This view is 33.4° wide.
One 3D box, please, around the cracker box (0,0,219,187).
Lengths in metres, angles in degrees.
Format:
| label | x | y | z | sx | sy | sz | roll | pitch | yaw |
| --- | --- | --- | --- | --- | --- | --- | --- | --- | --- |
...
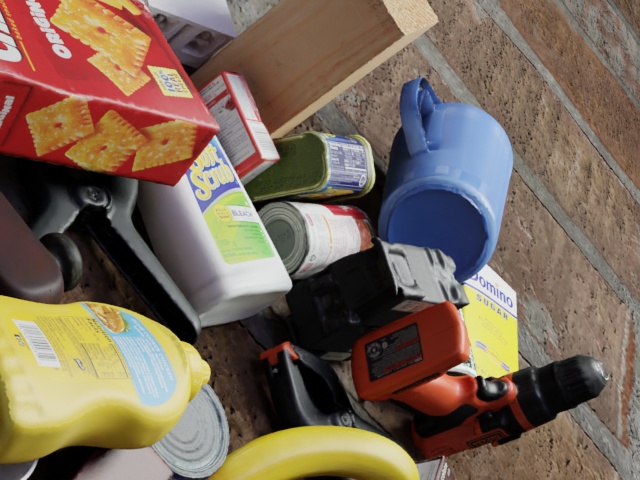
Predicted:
| label | x | y | z | sx | sy | sz | roll | pitch | yaw |
| --- | --- | --- | --- | --- | --- | --- | --- | --- | --- |
| cracker box | -0.192 | -0.130 | 0.732 | 0.213 | 0.072 | 0.164 | 11 | 39 | -49 |

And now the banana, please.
| label | x | y | z | sx | sy | sz | roll | pitch | yaw |
| --- | --- | --- | --- | --- | --- | --- | --- | --- | --- |
| banana | 0.000 | 0.170 | 0.788 | 0.197 | 0.037 | 0.069 | 10 | 50 | -26 |

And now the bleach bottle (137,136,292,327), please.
| label | x | y | z | sx | sy | sz | roll | pitch | yaw |
| --- | --- | --- | --- | --- | --- | --- | --- | --- | --- |
| bleach bottle | -0.115 | -0.056 | 0.853 | 0.102 | 0.068 | 0.251 | -5 | 64 | -56 |

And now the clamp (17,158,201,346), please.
| label | x | y | z | sx | sy | sz | roll | pitch | yaw |
| --- | --- | --- | --- | --- | --- | --- | --- | --- | --- |
| clamp | -0.177 | -0.020 | 0.760 | 0.164 | 0.036 | 0.210 | 7 | 54 | -43 |

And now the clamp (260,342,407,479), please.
| label | x | y | z | sx | sy | sz | roll | pitch | yaw |
| --- | --- | --- | --- | --- | --- | --- | --- | --- | --- |
| clamp | 0.014 | 0.151 | 0.871 | 0.171 | 0.039 | 0.120 | 62 | 25 | -6 |

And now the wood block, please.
| label | x | y | z | sx | sy | sz | roll | pitch | yaw |
| --- | --- | --- | --- | --- | --- | --- | --- | --- | --- |
| wood block | -0.011 | -0.168 | 0.952 | 0.090 | 0.206 | 0.090 | 56 | 32 | -2 |

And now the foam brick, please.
| label | x | y | z | sx | sy | sz | roll | pitch | yaw |
| --- | --- | --- | --- | --- | --- | --- | --- | --- | --- |
| foam brick | -0.136 | 0.156 | 0.647 | 0.051 | 0.053 | 0.078 | 51 | 31 | -11 |

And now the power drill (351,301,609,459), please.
| label | x | y | z | sx | sy | sz | roll | pitch | yaw |
| --- | --- | --- | --- | --- | --- | --- | --- | --- | --- |
| power drill | 0.128 | 0.118 | 0.890 | 0.187 | 0.185 | 0.057 | 39 | 32 | -44 |

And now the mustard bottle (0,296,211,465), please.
| label | x | y | z | sx | sy | sz | roll | pitch | yaw |
| --- | --- | --- | --- | --- | --- | --- | --- | --- | --- |
| mustard bottle | -0.131 | 0.078 | 0.619 | 0.096 | 0.058 | 0.191 | 50 | 22 | 28 |

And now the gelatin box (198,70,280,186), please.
| label | x | y | z | sx | sy | sz | roll | pitch | yaw |
| --- | --- | --- | --- | --- | --- | --- | --- | --- | --- |
| gelatin box | -0.083 | -0.089 | 0.912 | 0.030 | 0.073 | 0.089 | -2 | 64 | -56 |

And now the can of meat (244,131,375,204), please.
| label | x | y | z | sx | sy | sz | roll | pitch | yaw |
| --- | --- | --- | --- | --- | --- | --- | --- | --- | --- |
| can of meat | -0.016 | -0.061 | 0.941 | 0.083 | 0.102 | 0.057 | -1 | 83 | -61 |

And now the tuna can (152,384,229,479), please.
| label | x | y | z | sx | sy | sz | roll | pitch | yaw |
| --- | --- | --- | --- | --- | --- | --- | --- | --- | --- |
| tuna can | -0.103 | 0.129 | 0.732 | 0.086 | 0.034 | 0.086 | 33 | 39 | -33 |

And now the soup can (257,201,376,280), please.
| label | x | y | z | sx | sy | sz | roll | pitch | yaw |
| --- | --- | --- | --- | --- | --- | --- | --- | --- | --- |
| soup can | -0.006 | 0.001 | 0.943 | 0.102 | 0.069 | 0.068 | 2 | 61 | -53 |

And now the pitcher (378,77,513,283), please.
| label | x | y | z | sx | sy | sz | roll | pitch | yaw |
| --- | --- | --- | --- | --- | --- | --- | --- | --- | --- |
| pitcher | 0.118 | -0.055 | 1.053 | 0.149 | 0.145 | 0.242 | 25 | 22 | 0 |

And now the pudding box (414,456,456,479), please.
| label | x | y | z | sx | sy | sz | roll | pitch | yaw |
| --- | --- | --- | --- | --- | --- | --- | --- | --- | --- |
| pudding box | 0.092 | 0.248 | 0.870 | 0.090 | 0.039 | 0.113 | 64 | 27 | -23 |

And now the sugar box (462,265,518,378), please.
| label | x | y | z | sx | sy | sz | roll | pitch | yaw |
| --- | --- | --- | --- | --- | --- | --- | --- | --- | --- |
| sugar box | 0.165 | 0.096 | 1.114 | 0.093 | 0.048 | 0.176 | 41 | 37 | -24 |
